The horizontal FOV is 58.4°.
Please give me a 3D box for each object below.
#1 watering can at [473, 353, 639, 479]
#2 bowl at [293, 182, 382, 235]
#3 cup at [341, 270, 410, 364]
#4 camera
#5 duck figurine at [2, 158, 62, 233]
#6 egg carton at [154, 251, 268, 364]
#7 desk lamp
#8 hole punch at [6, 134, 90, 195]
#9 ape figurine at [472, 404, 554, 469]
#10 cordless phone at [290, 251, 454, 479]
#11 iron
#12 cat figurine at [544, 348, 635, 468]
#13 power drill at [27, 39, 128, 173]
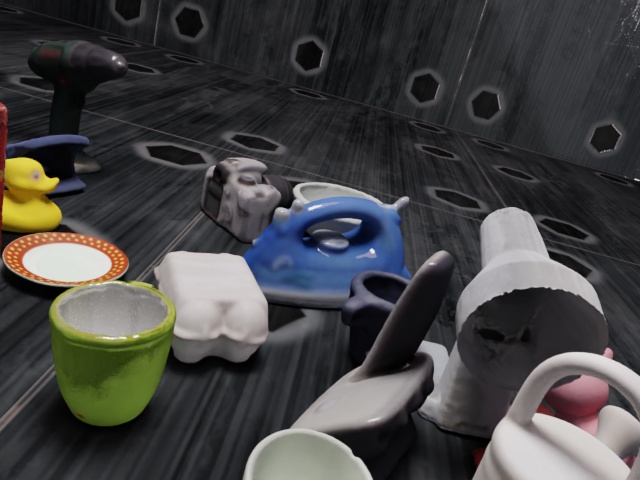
[{"bbox_3d":[0.164,0.162,0.393,0.100,0.194,0.173,25,23,23],"label":"watering can"},{"bbox_3d":[0.029,-0.032,0.935,0.167,0.075,0.167,14,22,-5],"label":"bowl"},{"bbox_3d":[0.058,0.095,0.619,0.118,0.095,0.091,-8,32,-46],"label":"cup"},{"bbox_3d":[-0.099,-0.073,0.912,0.137,0.101,0.142,-5,29,-41],"label":"camera"},{"bbox_3d":[-0.377,-0.061,0.714,0.105,0.086,0.077,7,23,-21],"label":"duck figurine"},{"bbox_3d":[-0.115,0.066,0.604,0.107,0.069,0.150,4,24,-26],"label":"egg carton"},{"bbox_3d":[0.167,0.085,0.554,0.118,0.213,0.203,15,22,-2],"label":"desk lamp"},{"bbox_3d":[-0.407,-0.121,0.832,0.100,0.091,0.109,25,23,23],"label":"hole punch"},{"bbox_3d":[0.173,0.179,0.495,0.076,0.092,0.078,32,27,35],"label":"ape figurine"},{"bbox_3d":[0.052,0.099,0.481,0.094,0.185,0.148,23,23,19],"label":"cordless phone"},{"bbox_3d":[0.007,0.003,0.745,0.259,0.141,0.118,1,26,-33],"label":"iron"},{"bbox_3d":[0.261,0.164,0.558,0.067,0.118,0.127,0,27,-35],"label":"cat figurine"},{"bbox_3d":[-0.394,-0.220,0.924,0.228,0.208,0.076,28,25,29],"label":"power drill"}]
